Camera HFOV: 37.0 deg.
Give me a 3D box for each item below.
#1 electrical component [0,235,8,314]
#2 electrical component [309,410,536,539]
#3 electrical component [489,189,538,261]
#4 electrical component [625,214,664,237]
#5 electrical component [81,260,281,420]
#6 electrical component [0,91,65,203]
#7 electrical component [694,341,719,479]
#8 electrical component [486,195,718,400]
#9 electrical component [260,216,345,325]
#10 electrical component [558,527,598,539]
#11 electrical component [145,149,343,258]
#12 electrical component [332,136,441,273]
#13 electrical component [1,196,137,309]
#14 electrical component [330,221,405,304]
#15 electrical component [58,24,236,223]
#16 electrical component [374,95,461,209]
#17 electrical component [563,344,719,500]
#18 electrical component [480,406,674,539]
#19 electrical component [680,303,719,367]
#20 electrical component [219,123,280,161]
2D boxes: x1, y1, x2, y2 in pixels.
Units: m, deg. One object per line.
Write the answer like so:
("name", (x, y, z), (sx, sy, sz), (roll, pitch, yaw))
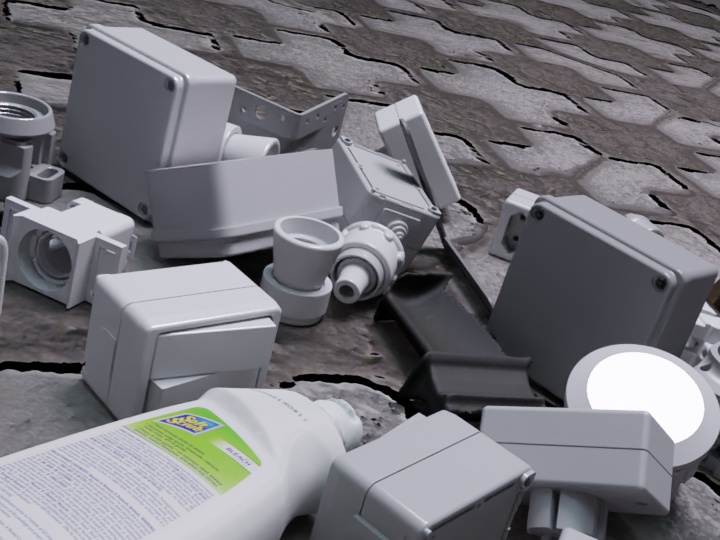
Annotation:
("electrical component", (-0.199, 0.023, 0.476), (0.059, 0.095, 0.053), (18, 25, 6))
("electrical component", (0.019, 0.107, 0.465), (0.061, 0.061, 0.096), (32, 30, 32))
("electrical component", (0.156, -0.030, 0.851), (0.083, 0.047, 0.076), (22, 26, 14))
("electrical component", (0.239, -0.020, 0.893), (0.035, 0.035, 0.061), (-1, 32, -31))
("electrical component", (-0.084, 0.038, 0.552), (0.096, 0.061, 0.061), (-8, 33, -41))
("electrical component", (-0.238, -0.085, 0.727), (0.078, 0.057, 0.058), (18, 25, 6))
("electrical component", (0.228, 0.080, 0.651), (0.050, 0.055, 0.089), (31, 29, 30))
("electrical component", (0.144, 0.023, 0.659), (0.056, 0.108, 0.109), (-8, 34, -46))
("electrical component", (-0.037, 0.000, 0.665), (0.045, 0.055, 0.045), (13, 25, -6))
("electrical component", (0.107, 0.156, 0.431), (0.083, 0.047, 0.076), (21, 25, 13))
("electrical component", (-0.075, -0.044, 0.705), (0.078, 0.057, 0.113), (0, 9, 42))
("electrical component", (0.009, -0.040, 0.767), (0.062, 0.061, 0.096), (18, 27, -30))
("electrical component", (-0.169, -0.013, 0.635), (0.081, 0.042, 0.064), (23, 24, 14))
("electrical component", (0.000, 0.000, 0.702), (0.048, 0.048, 0.062), (19, 31, 8))
("electrical component", (-0.151, -0.104, 0.755), (0.109, 0.108, 0.056), (31, 26, 30))
("electrical component", (0.029, -0.084, 0.872), (0.076, 0.083, 0.047), (-23, 26, 7))
("electrical component", (0.147, 0.083, 0.577), (0.080, 0.051, 0.080), (2, 46, -2))
("electrical component", (0.100, 0.108, 0.510), (0.083, 0.075, 0.047), (-3, -26, 31))
("electrical component", (0.215, 0.040, 0.741), (0.055, 0.048, 0.066), (16, 24, -17))
("electrical component", (-0.095, -0.088, 0.830), (0.055, 0.045, 0.045), (20, 25, 10))
